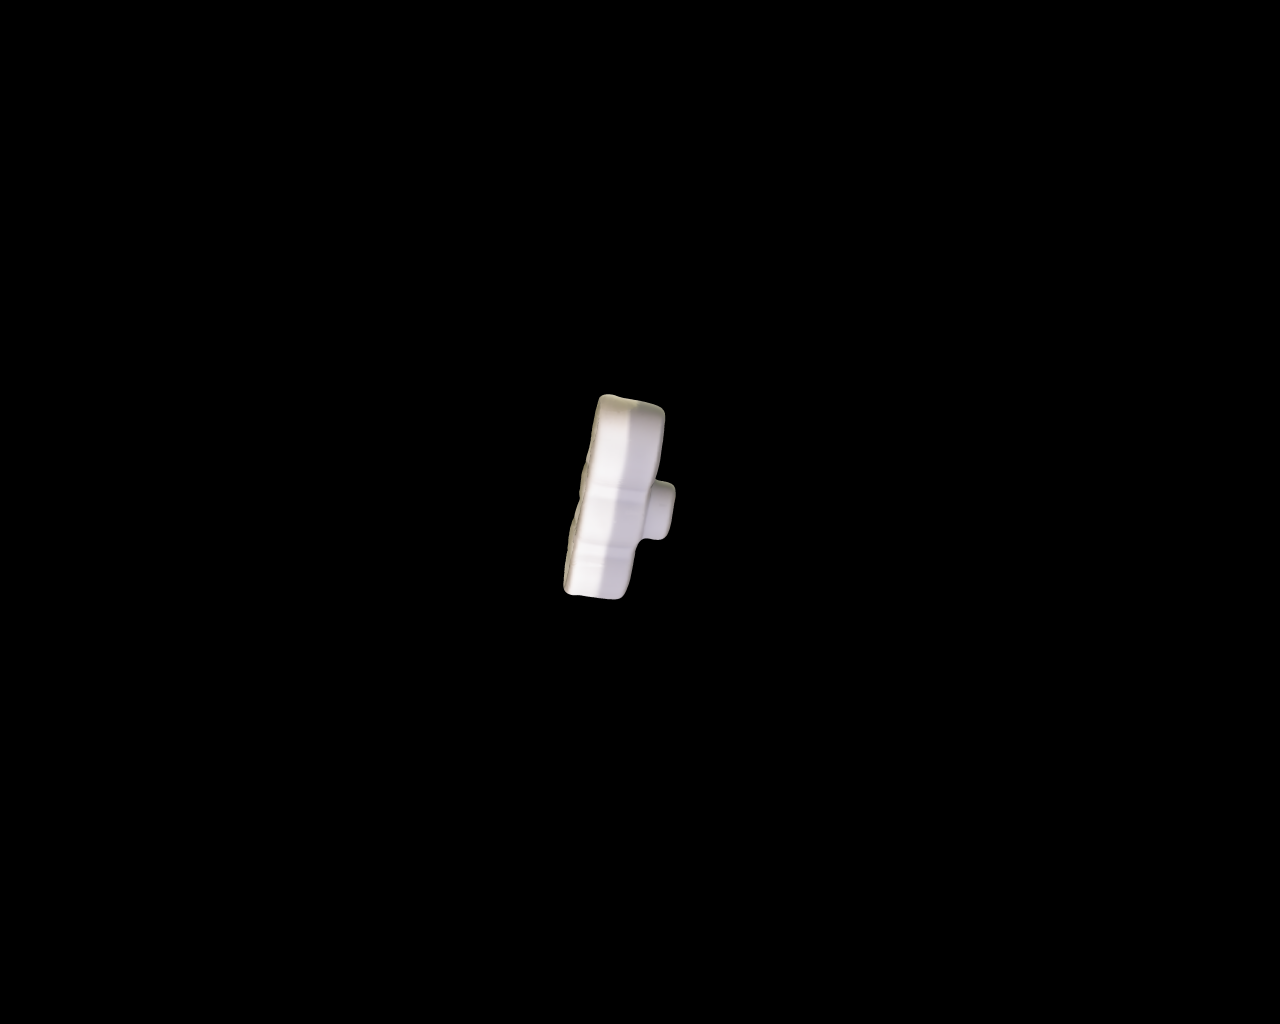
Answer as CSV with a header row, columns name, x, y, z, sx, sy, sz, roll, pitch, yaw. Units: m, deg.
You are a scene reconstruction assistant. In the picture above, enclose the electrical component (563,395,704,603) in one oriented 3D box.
name,x,y,z,sx,sy,sz,roll,pitch,yaw
electrical component,0.001,-0.003,0.650,0.074,0.138,0.052,9,36,-7
